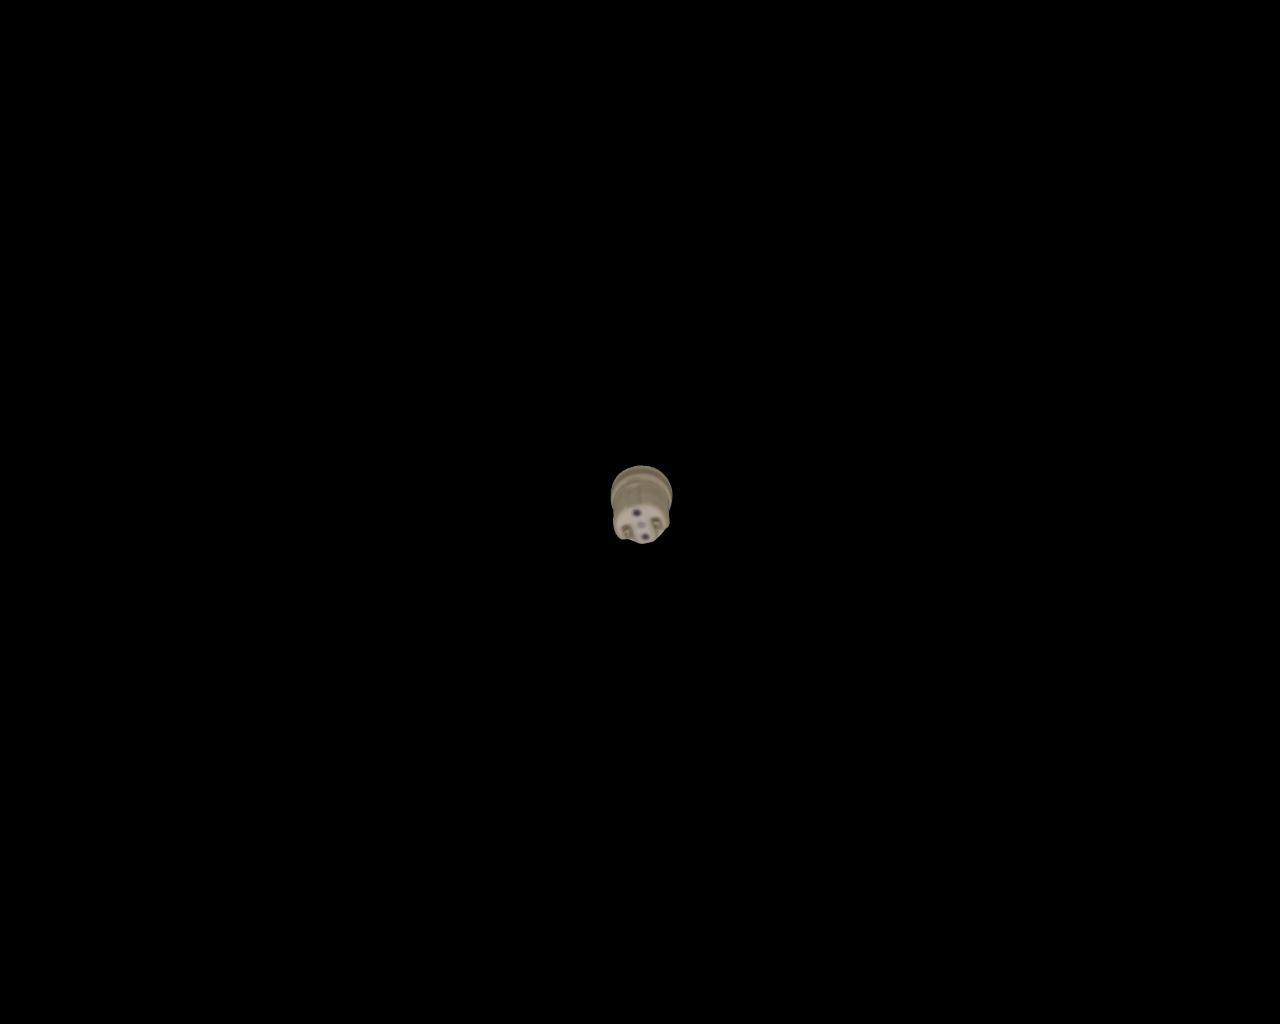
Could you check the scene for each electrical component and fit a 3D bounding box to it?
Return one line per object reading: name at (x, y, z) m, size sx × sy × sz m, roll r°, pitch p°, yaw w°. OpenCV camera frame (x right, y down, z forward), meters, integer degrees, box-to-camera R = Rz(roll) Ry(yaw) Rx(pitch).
electrical component at (0.001, -0.003, 0.650) m, size 0.040 × 0.040 × 0.046 m, roll 0°, pitch 27°, yaw 0°
